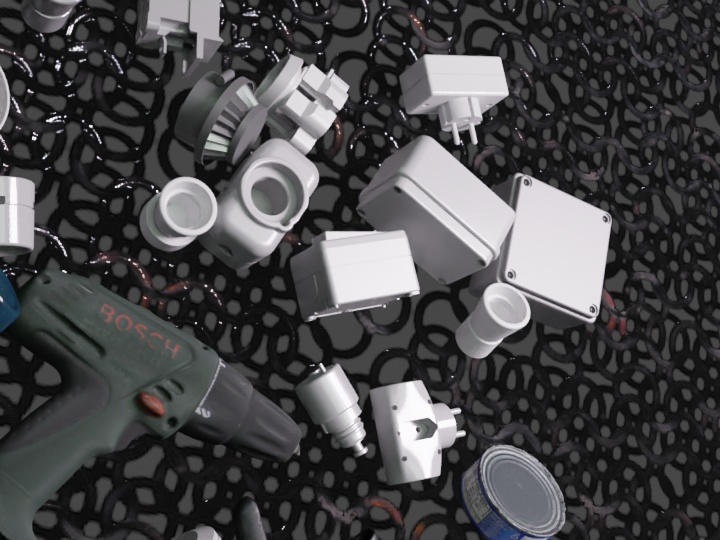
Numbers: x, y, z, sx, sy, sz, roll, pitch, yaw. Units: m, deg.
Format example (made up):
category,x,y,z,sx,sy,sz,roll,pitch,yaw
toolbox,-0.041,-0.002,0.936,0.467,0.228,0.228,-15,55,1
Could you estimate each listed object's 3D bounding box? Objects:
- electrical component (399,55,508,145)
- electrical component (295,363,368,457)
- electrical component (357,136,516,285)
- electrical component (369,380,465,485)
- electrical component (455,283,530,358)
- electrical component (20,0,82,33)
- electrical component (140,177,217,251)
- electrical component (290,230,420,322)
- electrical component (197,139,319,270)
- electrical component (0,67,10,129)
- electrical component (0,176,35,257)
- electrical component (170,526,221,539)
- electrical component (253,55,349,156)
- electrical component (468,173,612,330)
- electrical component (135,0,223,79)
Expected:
category,x,y,z,sx,sy,sz,roll,pitch,yaw
electrical component,0.088,-0.148,0.962,0.083,0.047,0.075,-5,77,-29
electrical component,-0.019,0.110,0.841,0.040,0.040,0.078,-32,93,-31
electrical component,0.063,-0.048,0.905,0.113,0.078,0.057,40,59,-14
electrical component,0.051,0.129,0.872,0.079,0.043,0.077,-5,79,-30
electrical component,0.109,0.046,0.912,0.044,0.065,0.044,14,52,-18
electrical component,-0.228,-0.203,0.795,0.044,0.065,0.044,8,73,-27
electrical component,-0.137,-0.041,0.807,0.045,0.055,0.045,8,73,-27
electrical component,0.000,0.000,0.867,0.096,0.062,0.061,-9,81,-30
electrical component,-0.078,-0.053,0.841,0.054,0.059,0.095,39,62,-14
electrical component,-0.299,-0.119,0.749,0.099,0.064,0.099,15,67,-39
electrical component,-0.253,-0.036,0.745,0.055,0.055,0.047,-1,81,-29
electrical component,-0.121,0.218,0.735,0.080,0.080,0.051,-41,103,-30
electrical component,-0.052,-0.138,0.879,0.057,0.058,0.078,38,63,-18
electrical component,0.162,-0.015,0.963,0.109,0.056,0.108,22,68,-22
electrical component,-0.144,-0.199,0.853,0.064,0.042,0.081,7,73,-25
